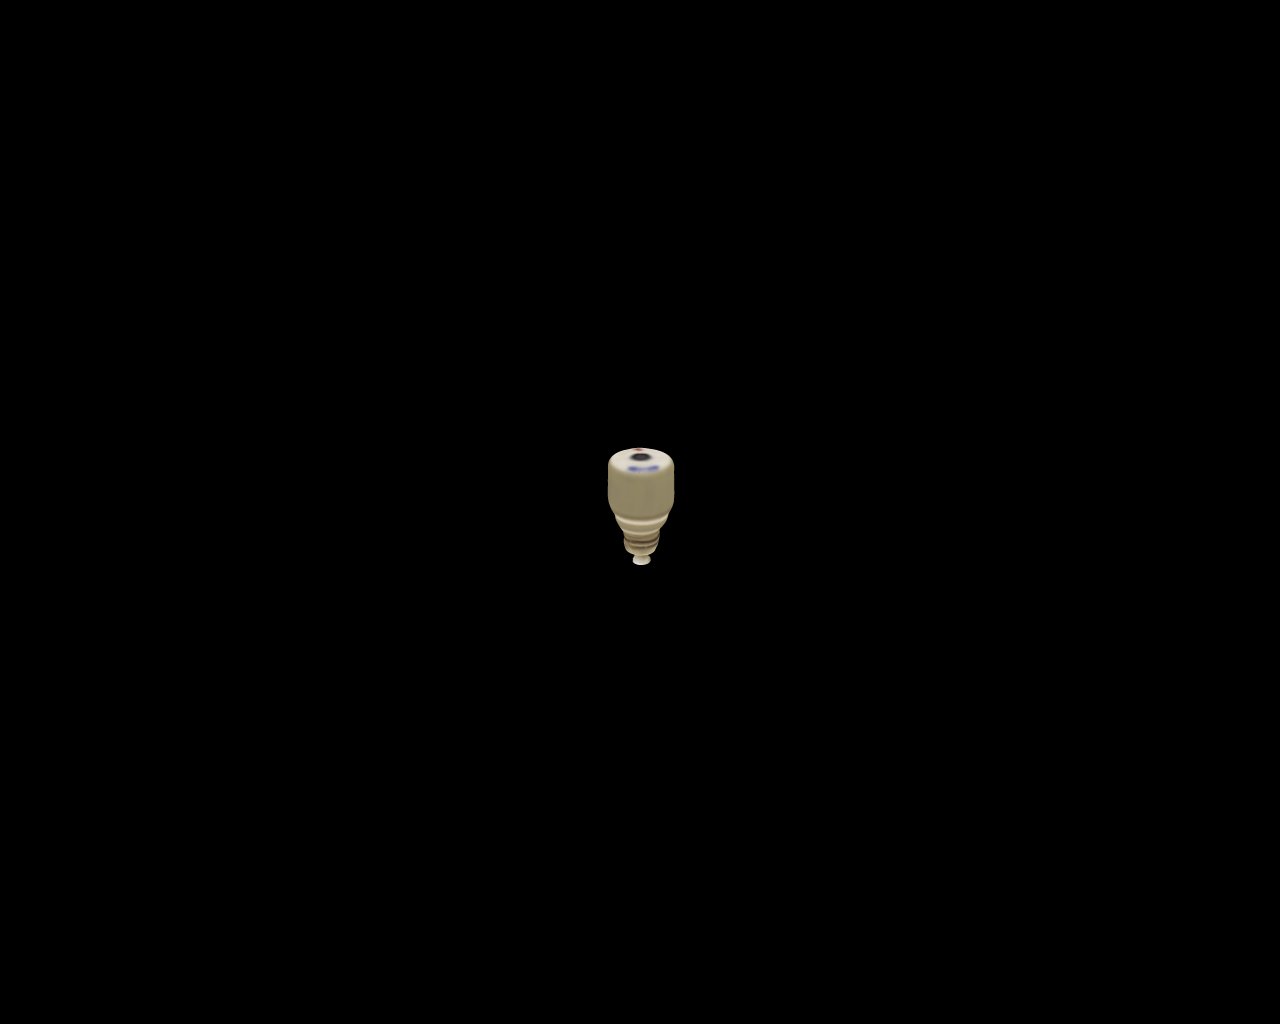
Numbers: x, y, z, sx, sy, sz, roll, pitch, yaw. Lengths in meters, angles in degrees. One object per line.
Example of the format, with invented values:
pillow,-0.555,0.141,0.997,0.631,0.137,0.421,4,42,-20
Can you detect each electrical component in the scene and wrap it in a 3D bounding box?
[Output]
electrical component,0.001,-0.003,0.650,0.040,0.078,0.040,0,27,0
